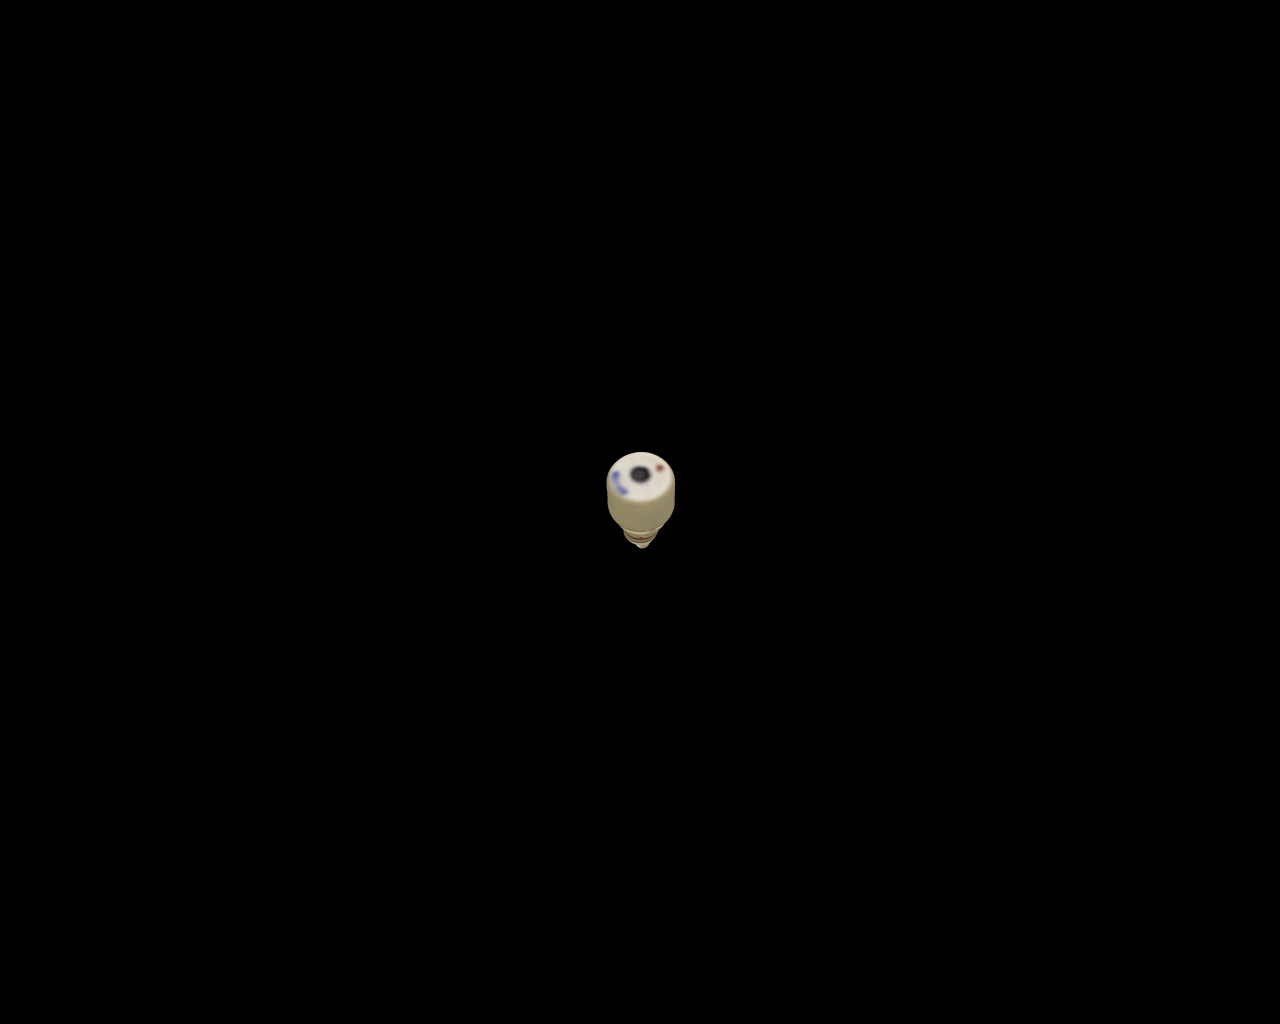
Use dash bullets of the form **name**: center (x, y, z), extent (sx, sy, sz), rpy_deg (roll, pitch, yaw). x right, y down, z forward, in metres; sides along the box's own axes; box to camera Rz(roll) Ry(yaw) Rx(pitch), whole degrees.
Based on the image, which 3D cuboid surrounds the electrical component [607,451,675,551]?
- **electrical component**: center (0.001, -0.003, 0.650), extent (0.040, 0.040, 0.078), rpy_deg (0, -35, 0)
